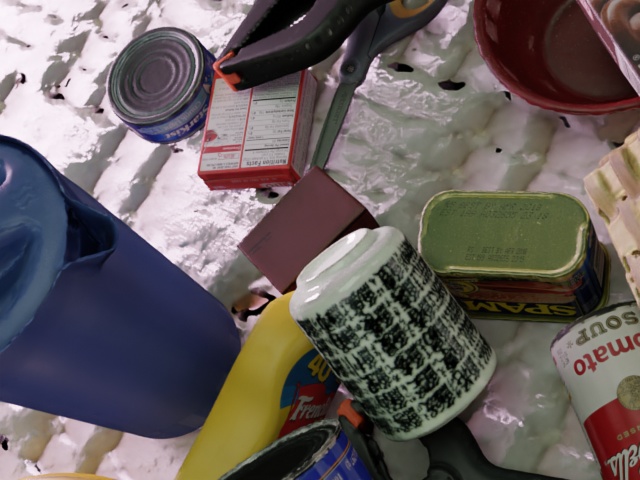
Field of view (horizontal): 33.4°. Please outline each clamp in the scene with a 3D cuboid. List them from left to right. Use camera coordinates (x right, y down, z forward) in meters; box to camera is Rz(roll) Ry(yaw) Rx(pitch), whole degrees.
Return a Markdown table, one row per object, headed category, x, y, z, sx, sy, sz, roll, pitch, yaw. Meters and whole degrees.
| category | x | y | z | sx | sy | sz | roll | pitch | yaw |
| --- | --- | --- | --- | --- | --- | --- | --- | --- | --- |
| clamp | 0.013 | -0.183 | 0.750 | 0.210 | 0.036 | 0.164 | -33 | 41 | 10 |
| clamp | 0.070 | 0.159 | 0.619 | 0.172 | 0.039 | 0.120 | 28 | 77 | 32 |

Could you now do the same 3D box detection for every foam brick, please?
| category | x | y | z | sx | sy | sz | roll | pitch | yaw |
| --- | --- | --- | --- | --- | --- | --- | --- | --- | --- |
| foam brick | -0.005 | 0.001 | 0.704 | 0.078 | 0.051 | 0.053 | -45 | 59 | 0 |

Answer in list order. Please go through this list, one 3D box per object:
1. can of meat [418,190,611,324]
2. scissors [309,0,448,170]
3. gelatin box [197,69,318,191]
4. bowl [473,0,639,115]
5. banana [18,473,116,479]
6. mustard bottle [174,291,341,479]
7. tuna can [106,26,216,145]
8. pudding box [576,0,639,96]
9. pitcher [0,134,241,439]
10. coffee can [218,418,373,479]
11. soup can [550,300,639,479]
| category | x | y | z | sx | sy | sz | roll | pitch | yaw |
| --- | --- | --- | --- | --- | --- | --- | --- | --- | --- |
| can of meat | 0.115 | 0.009 | 0.633 | 0.102 | 0.083 | 0.057 | 2 | 70 | 23 |
| scissors | 0.043 | -0.127 | 0.756 | 0.096 | 0.016 | 0.201 | -2 | 69 | 22 |
| gelatin box | -0.044 | -0.080 | 0.765 | 0.073 | 0.030 | 0.089 | -2 | 66 | 22 |
| bowl | 0.183 | -0.141 | 0.680 | 0.162 | 0.055 | 0.162 | -8 | 67 | 19 |
| banana | -0.164 | 0.188 | 0.708 | 0.198 | 0.037 | 0.069 | -11 | 93 | 21 |
| mustard bottle | -0.024 | 0.095 | 0.650 | 0.058 | 0.096 | 0.191 | 21 | 79 | 27 |
| tuna can | -0.118 | -0.118 | 0.808 | 0.086 | 0.033 | 0.086 | -8 | 67 | 19 |
| pudding box | 0.207 | -0.133 | 0.612 | 0.090 | 0.039 | 0.113 | -28 | 62 | 10 |
| pitcher | -0.153 | 0.046 | 0.637 | 0.149 | 0.242 | 0.145 | 35 | 86 | 30 |
| coffee can | 0.004 | 0.178 | 0.547 | 0.103 | 0.102 | 0.140 | -32 | 93 | 8 |
| soup can | 0.175 | 0.093 | 0.583 | 0.068 | 0.068 | 0.102 | -24 | 60 | 12 |
